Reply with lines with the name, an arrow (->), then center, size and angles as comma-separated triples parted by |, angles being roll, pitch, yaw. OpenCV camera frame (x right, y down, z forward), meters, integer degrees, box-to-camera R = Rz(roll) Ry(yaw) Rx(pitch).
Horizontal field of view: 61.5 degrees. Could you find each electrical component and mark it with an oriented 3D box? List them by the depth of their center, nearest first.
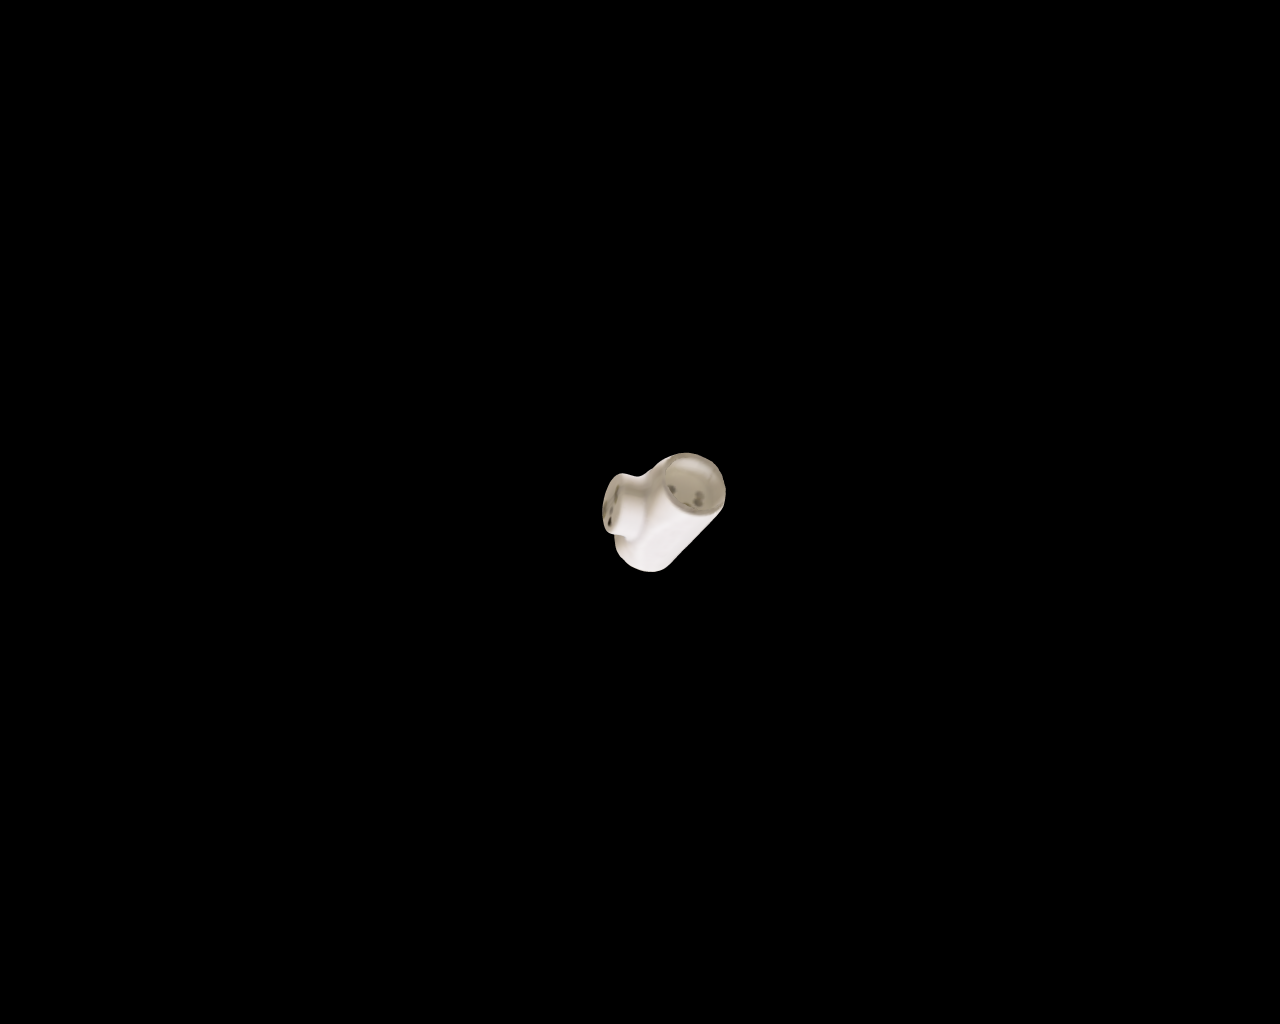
electrical component -> 0.001, -0.003, 0.650 | 0.079, 0.044, 0.077 | 12, -33, -19
